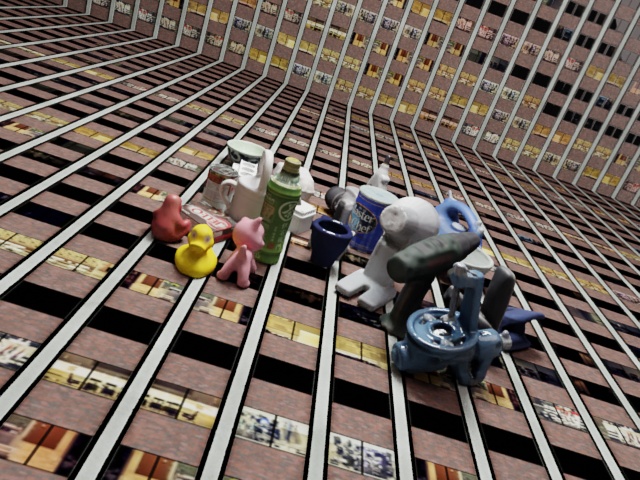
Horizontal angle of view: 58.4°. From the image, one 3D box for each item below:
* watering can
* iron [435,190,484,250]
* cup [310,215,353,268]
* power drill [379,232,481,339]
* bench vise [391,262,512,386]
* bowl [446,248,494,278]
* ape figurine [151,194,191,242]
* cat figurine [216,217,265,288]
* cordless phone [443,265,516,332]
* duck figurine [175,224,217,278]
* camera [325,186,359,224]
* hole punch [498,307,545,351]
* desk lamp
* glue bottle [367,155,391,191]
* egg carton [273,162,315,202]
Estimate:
[{"bbox_3d":[-0.128,-0.104,1.257,0.173,0.194,0.100,4,27,-34],"label":"watering can"},{"bbox_3d":[0.389,-0.028,1.580,0.119,0.141,0.257,7,26,-27],"label":"iron"},{"bbox_3d":[0.012,0.004,1.256,0.092,0.095,0.117,10,25,-23],"label":"cup"},{"bbox_3d":[0.200,0.080,1.093,0.230,0.208,0.075,-5,33,-45],"label":"power drill"},{"bbox_3d":[0.242,0.137,0.985,0.208,0.220,0.121,2,29,-36],"label":"bench vise"},{"bbox_3d":[0.345,0.056,1.441,0.167,0.075,0.167,17,23,-7],"label":"bowl"},{"bbox_3d":[-0.293,-0.047,1.126,0.077,0.092,0.076,26,23,14],"label":"ape figurine"},{"bbox_3d":[-0.141,0.010,1.089,0.067,0.118,0.128,18,23,-4],"label":"cat figurine"},{"bbox_3d":[0.318,0.118,1.137,0.094,0.185,0.147,7,26,-29],"label":"cordless phone"},{"bbox_3d":[-0.223,0.010,1.062,0.077,0.086,0.104,17,23,-6],"label":"duck figurine"},{"bbox_3d":[0.086,-0.098,1.540,0.144,0.101,0.136,2,28,-36],"label":"camera"},{"bbox_3d":[0.399,0.170,1.208,0.109,0.091,0.100,0,30,-39],"label":"hole punch"},{"bbox_3d":[0.150,0.016,1.189,0.117,0.213,0.204,29,24,21],"label":"desk lamp"},{"bbox_3d":[0.172,-0.167,1.674,0.037,0.173,0.078,2,29,-37],"label":"glue bottle"},{"bbox_3d":[-0.076,-0.162,1.591,0.107,0.069,0.150,11,24,-20],"label":"egg carton"}]
